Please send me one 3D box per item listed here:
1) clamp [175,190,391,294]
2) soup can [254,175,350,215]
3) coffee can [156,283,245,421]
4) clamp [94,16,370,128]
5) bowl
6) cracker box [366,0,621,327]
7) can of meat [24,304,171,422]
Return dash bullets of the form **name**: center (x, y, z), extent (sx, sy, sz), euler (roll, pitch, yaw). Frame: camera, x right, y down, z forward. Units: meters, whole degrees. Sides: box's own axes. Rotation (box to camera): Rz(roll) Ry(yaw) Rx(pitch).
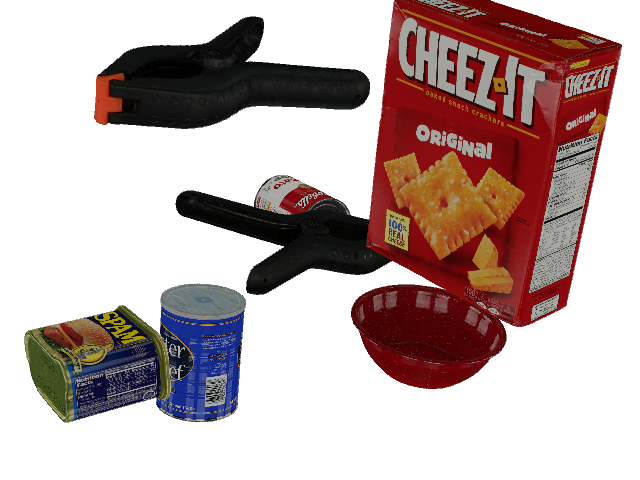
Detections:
- **clamp**: center (-0.010, 0.005, 0.956), extent (0.209, 0.036, 0.165), euler (4, 26, -26)
- **soup can**: center (-0.021, -0.029, 1.202), extent (0.068, 0.068, 0.102), euler (0, 18, -35)
- **coffee can**: center (-0.147, 0.136, 1.304), extent (0.103, 0.140, 0.103), euler (5, 18, -2)
- **clamp**: center (-0.068, -0.105, 0.661), extent (0.171, 0.039, 0.120), euler (-10, 29, -33)
- **bowl**: center (0.108, 0.106, 1.109), extent (0.162, 0.055, 0.162), euler (6, 25, -3)
- **cracker box**: center (0.120, -0.064, 0.806), extent (0.071, 0.214, 0.164), euler (-21, 37, -38)
- **can of meat**: center (-0.179, 0.097, 0.847), extent (0.083, 0.057, 0.102), euler (-13, 22, -30)
